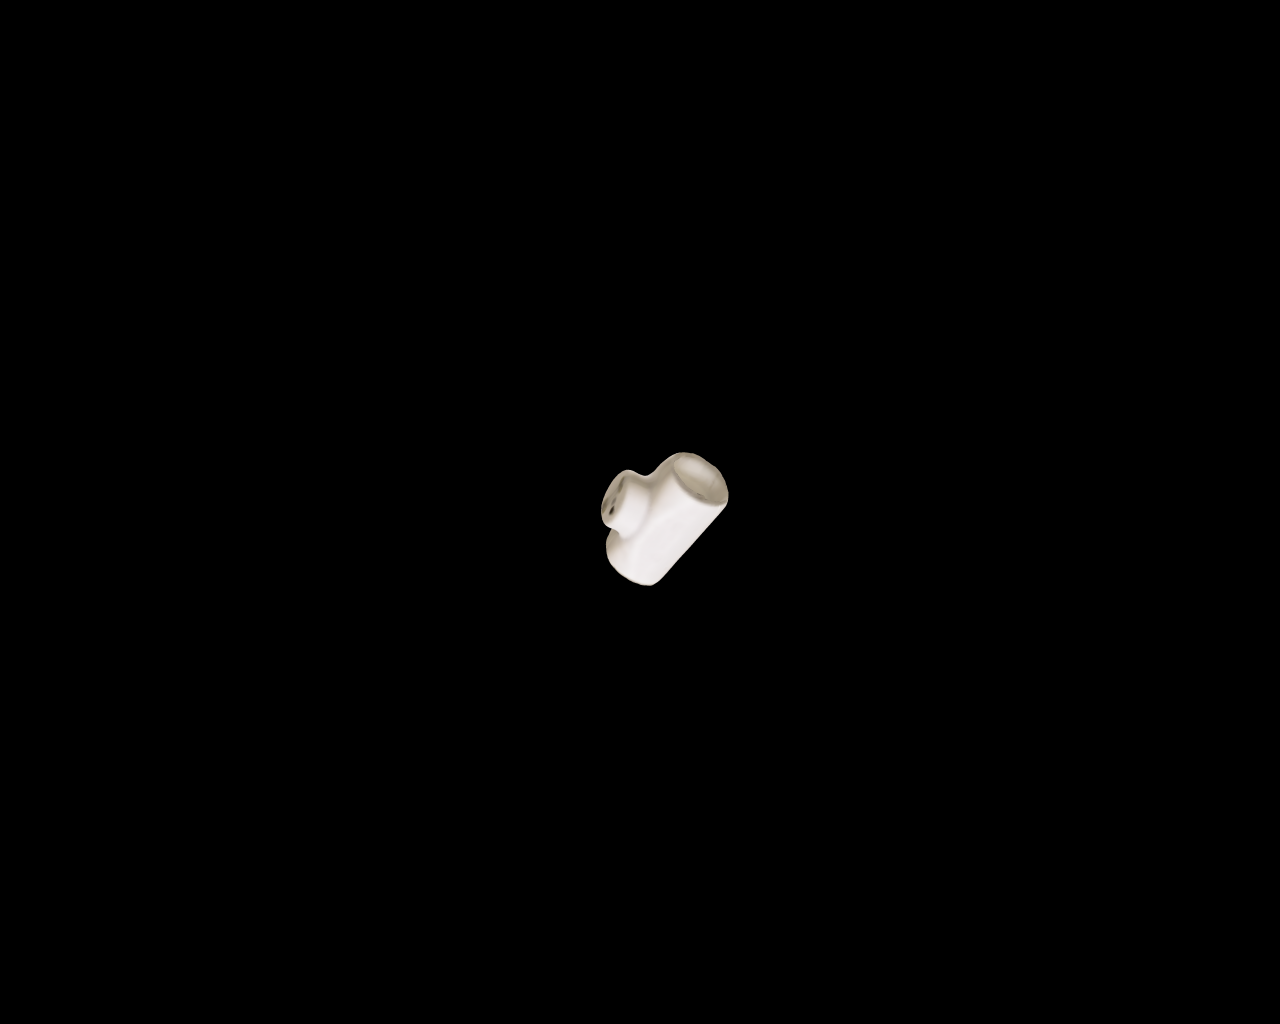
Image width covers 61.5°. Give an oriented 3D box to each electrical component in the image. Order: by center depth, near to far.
[{"bbox_3d":[0.001,-0.003,0.650,0.079,0.044,0.077,25,-54,-20],"label":"electrical component"}]
